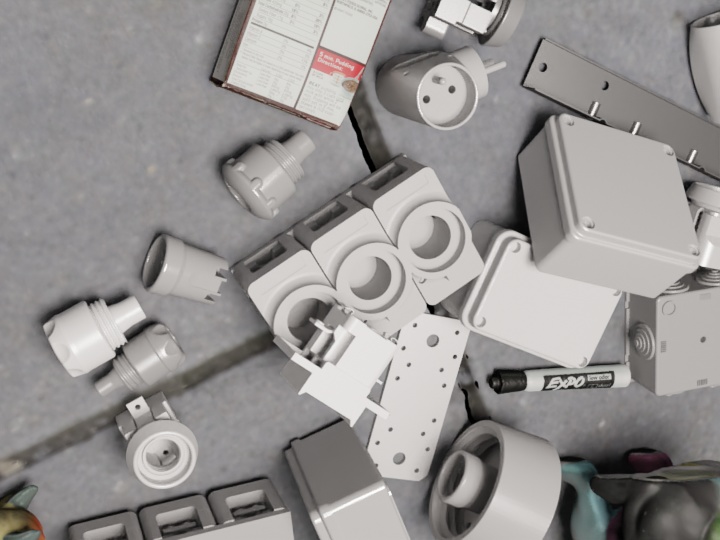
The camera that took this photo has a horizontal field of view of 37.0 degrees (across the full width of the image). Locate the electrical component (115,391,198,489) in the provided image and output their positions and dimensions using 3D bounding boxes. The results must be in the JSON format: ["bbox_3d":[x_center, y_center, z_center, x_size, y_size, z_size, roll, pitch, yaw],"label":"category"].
[{"bbox_3d":[-0.138,0.119,0.738,0.048,0.055,0.066,-29,112,-10],"label":"electrical component"}]

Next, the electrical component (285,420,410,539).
[{"bbox_3d":[-0.002,0.180,0.772,0.056,0.108,0.108,-24,111,-6],"label":"electrical component"}]

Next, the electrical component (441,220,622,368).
[{"bbox_3d":[0.128,0.019,0.803,0.113,0.057,0.078,21,97,-23],"label":"electrical component"}]

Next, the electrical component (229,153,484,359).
[{"bbox_3d":[0.000,0.000,0.750,0.150,0.062,0.089,-34,113,-8],"label":"electrical component"}]

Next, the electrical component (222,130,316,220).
[{"bbox_3d":[-0.058,-0.068,0.721,0.062,0.048,0.048,-43,114,-11],"label":"electrical component"}]

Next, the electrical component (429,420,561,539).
[{"bbox_3d":[0.093,0.165,0.807,0.060,0.108,0.108,27,95,-18],"label":"electrical component"}]

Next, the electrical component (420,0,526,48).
[{"bbox_3d":[0.080,-0.183,0.736,0.055,0.048,0.066,21,97,-16],"label":"electrical component"}]

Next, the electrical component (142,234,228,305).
[{"bbox_3d":[-0.117,0.001,0.722,0.046,0.040,0.040,18,98,-29],"label":"electrical component"}]

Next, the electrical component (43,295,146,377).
[{"bbox_3d":[-0.173,0.039,0.710,0.062,0.043,0.043,-30,113,-11],"label":"electrical component"}]

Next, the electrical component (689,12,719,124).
[{"bbox_3d":[0.297,-0.161,0.819,0.079,0.043,0.077,-25,111,-14],"label":"electrical component"}]

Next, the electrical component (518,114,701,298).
[{"bbox_3d":[0.177,-0.045,0.772,0.109,0.108,0.056,12,144,-22],"label":"electrical component"}]

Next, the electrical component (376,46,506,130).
[{"bbox_3d":[0.060,-0.127,0.727,0.079,0.077,0.043,-23,111,-13],"label":"electrical component"}]

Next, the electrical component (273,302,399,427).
[{"bbox_3d":[-0.011,0.060,0.704,0.081,0.042,0.063,36,89,-25],"label":"electrical component"}]

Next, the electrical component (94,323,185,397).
[{"bbox_3d":[-0.152,0.064,0.729,0.061,0.035,0.035,-34,113,-6],"label":"electrical component"}]

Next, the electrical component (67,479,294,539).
[{"bbox_3d":[-0.124,0.214,0.766,0.150,0.062,0.089,-11,108,-16],"label":"electrical component"}]

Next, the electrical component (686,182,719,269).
[{"bbox_3d":[0.277,-0.035,0.841,0.078,0.058,0.057,9,105,-21],"label":"electrical component"}]

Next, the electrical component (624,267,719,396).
[{"bbox_3d":[0.263,0.049,0.865,0.100,0.048,0.099,-8,107,-15],"label":"electrical component"}]
